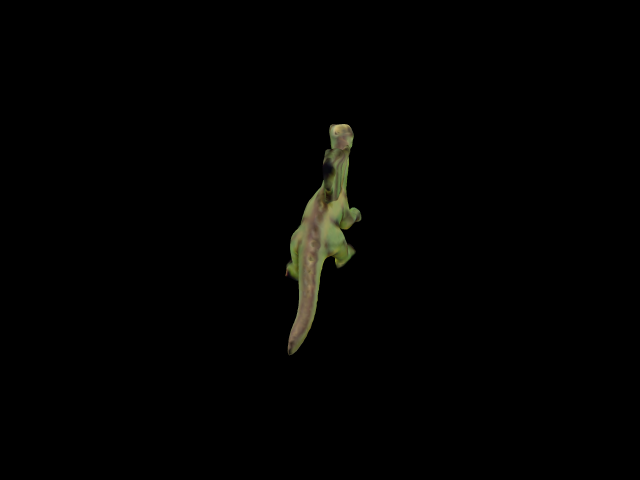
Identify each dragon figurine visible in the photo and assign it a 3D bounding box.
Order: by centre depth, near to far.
[{"bbox_3d":[0.003,-0.043,0.850,0.122,0.420,0.237,7,-42,6],"label":"dragon figurine"}]
